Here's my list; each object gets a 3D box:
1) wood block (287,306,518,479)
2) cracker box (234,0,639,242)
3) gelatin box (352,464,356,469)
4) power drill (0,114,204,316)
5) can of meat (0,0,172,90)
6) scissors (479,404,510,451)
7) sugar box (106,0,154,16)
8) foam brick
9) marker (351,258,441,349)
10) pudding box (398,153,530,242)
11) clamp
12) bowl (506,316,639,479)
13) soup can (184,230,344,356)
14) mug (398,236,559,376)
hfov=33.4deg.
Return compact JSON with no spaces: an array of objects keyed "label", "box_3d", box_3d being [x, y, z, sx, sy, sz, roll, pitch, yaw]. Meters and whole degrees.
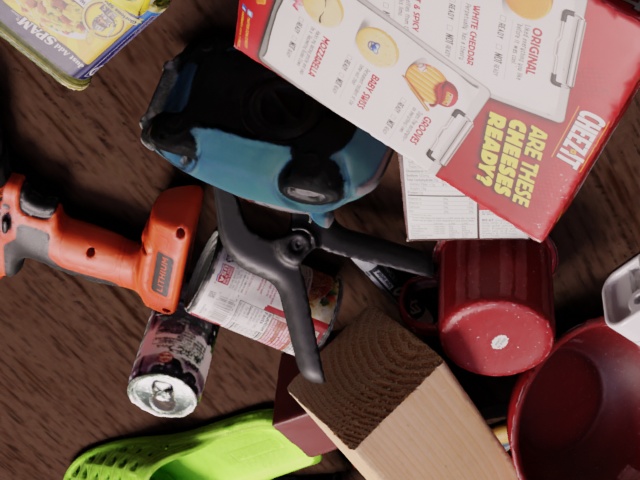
[{"label":"wood block","box_3d":[0.075,0.156,0.812,0.090,0.090,0.206,-44,131,-9]},{"label":"cracker box","box_3d":[0.064,-0.120,0.553,0.214,0.072,0.164,33,147,12]},{"label":"gelatin box","box_3d":[0.064,0.167,0.929,0.089,0.030,0.073,-4,133,16]},{"label":"power drill","box_3d":[-0.182,-0.022,0.767,0.187,0.057,0.185,14,138,-2]},{"label":"can of meat","box_3d":[-0.150,-0.153,0.635,0.084,0.057,0.102,-33,122,30]},{"label":"scissors","box_3d":[0.220,0.158,0.908,0.202,0.016,0.096,-12,133,19]},{"label":"sugar box","box_3d":[-0.064,-0.208,0.544,0.048,0.093,0.176,25,131,-14]},{"label":"foam brick","box_3d":[0.000,0.127,0.867,0.051,0.078,0.053,-26,125,27]},{"label":"marker","box_3d":[0.064,0.044,0.819,0.020,0.020,0.121,-24,126,28]},{"label":"pudding box","box_3d":[0.098,-0.050,0.710,0.090,0.039,0.113,0,132,9]},{"label":"clamp","box_3d":[-0.005,0.001,0.746,0.120,0.039,0.171,-36,96,-9]},{"label":"bowl","box_3d":[0.201,0.132,0.824,0.161,0.055,0.162,-4,100,-24]},{"label":"soup can","box_3d":[-0.043,0.041,0.798,0.102,0.068,0.069,23,132,-13]},{"label":"mug","box_3d":[0.114,0.043,0.767,0.117,0.081,0.093,-4,133,12]}]
